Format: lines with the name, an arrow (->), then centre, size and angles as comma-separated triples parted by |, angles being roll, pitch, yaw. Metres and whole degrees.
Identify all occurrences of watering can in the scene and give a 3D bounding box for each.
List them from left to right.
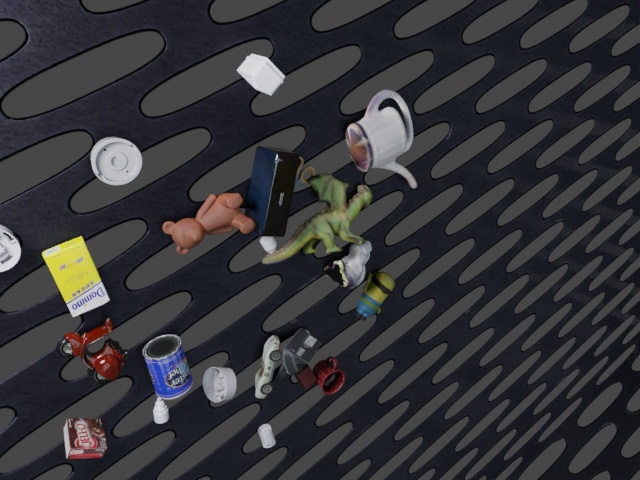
watering can -> 0.197, -0.273, 1.558 | 0.226, 0.105, 0.341 | -28, 120, -20

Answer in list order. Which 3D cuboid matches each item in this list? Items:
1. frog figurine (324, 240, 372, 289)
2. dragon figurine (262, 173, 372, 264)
frog figurine -> 0.112, 0.080, 1.637 | 0.161, 0.124, 0.134 | -27, 155, -32
dragon figurine -> 0.005, -0.077, 1.528 | 0.413, 0.122, 0.241 | -12, 101, -33
